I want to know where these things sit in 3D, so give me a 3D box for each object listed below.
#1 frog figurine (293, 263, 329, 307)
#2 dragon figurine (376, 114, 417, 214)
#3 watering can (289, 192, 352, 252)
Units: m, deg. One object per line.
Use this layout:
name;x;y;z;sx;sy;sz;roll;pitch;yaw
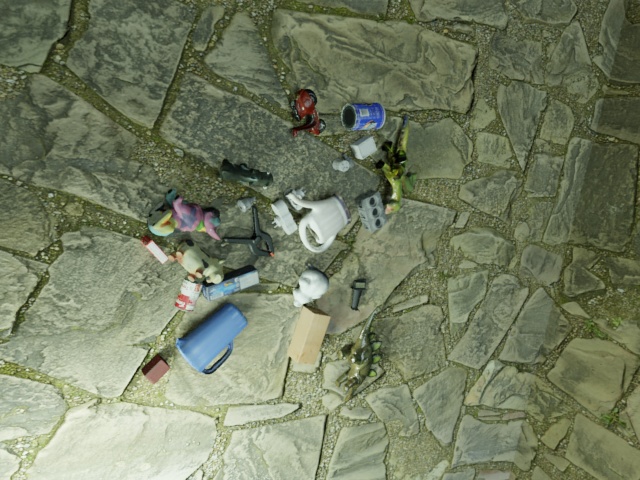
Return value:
frog figurine;-0.042;0.190;2.008;0.162;0.123;0.134;-56;145;-22
dragon figurine;0.347;-0.299;2.169;0.239;0.122;0.416;47;60;-51
watering can;0.006;-0.098;1.955;0.227;0.105;0.340;-39;138;-18
